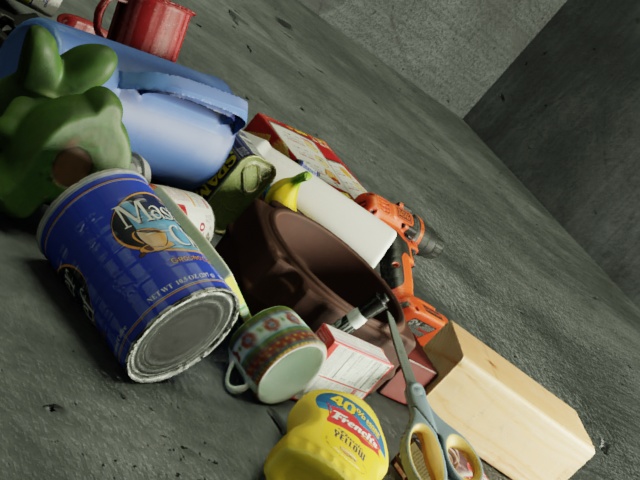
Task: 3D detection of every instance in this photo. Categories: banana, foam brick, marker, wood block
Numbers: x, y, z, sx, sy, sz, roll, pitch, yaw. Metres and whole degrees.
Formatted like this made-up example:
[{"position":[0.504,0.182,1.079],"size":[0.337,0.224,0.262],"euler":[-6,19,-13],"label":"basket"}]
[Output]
[{"position":[-0.025,-0.005,1.230],"size":[0.070,0.037,0.198],"euler":[14,-36,28],"label":"banana"},{"position":[0.085,0.135,1.183],"size":[0.051,0.053,0.078],"euler":[30,19,-35],"label":"foam brick"},{"position":[0.015,0.088,1.013],"size":[0.020,0.121,0.020],"euler":[51,10,-13],"label":"marker"},{"position":[0.204,0.196,1.229],"size":[0.206,0.090,0.091],"euler":[36,17,-17],"label":"wood block"}]

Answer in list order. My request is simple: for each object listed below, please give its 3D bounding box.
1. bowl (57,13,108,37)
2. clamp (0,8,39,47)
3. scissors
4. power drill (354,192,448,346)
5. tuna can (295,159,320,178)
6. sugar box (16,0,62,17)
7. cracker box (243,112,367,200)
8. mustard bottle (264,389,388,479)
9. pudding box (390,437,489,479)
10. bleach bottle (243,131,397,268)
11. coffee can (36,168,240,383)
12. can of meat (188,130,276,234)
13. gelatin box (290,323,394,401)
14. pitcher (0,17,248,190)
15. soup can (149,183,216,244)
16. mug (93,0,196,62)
[{"position":[-0.258,-0.198,1.270],"size":[0.162,0.055,0.162],"euler":[37,16,-13],"label":"bowl"},{"position":[-0.364,-0.242,1.174],"size":[0.164,0.036,0.210],"euler":[28,16,-36],"label":"clamp"},{"position":[0.107,0.159,1.014],"size":[0.096,0.016,0.201],"euler":[23,40,-22],"label":"scissors"},{"position":[0.118,0.042,1.396],"size":[0.184,0.057,0.187],"euler":[25,43,-44],"label":"power drill"},{"position":[-0.038,-0.061,1.364],"size":[0.033,0.086,0.086],"euler":[36,16,-12],"label":"tuna can"},{"position":[-0.377,-0.317,1.244],"size":[0.093,0.048,0.176],"euler":[28,-1,13],"label":"sugar box"},{"position":[-0.005,-0.071,1.498],"size":[0.163,0.072,0.214],"euler":[18,29,-53],"label":"cracker box"},{"position":[0.014,0.174,0.894],"size":[0.096,0.058,0.191],"euler":[41,15,-1],"label":"mustard bottle"},{"position":[0.128,0.239,1.025],"size":[0.113,0.039,0.090],"euler":[19,28,-52],"label":"pudding box"},{"position":[-0.032,-0.050,1.282],"size":[0.251,0.068,0.103],"euler":[36,-23,0],"label":"bleach bottle"},{"position":[-0.144,0.027,0.839],"size":[0.140,0.103,0.102],"euler":[49,17,25],"label":"coffee can"},{"position":[-0.110,-0.073,1.199],"size":[0.057,0.102,0.084],"euler":[26,19,-47],"label":"can of meat"},{"position":[0.014,0.124,1.005],"size":[0.089,0.073,0.030],"euler":[26,21,-42],"label":"gelatin box"},{"position":[-0.202,-0.143,1.098],"size":[0.242,0.149,0.145],"euler":[16,29,-50],"label":"pitcher"},{"position":[-0.153,-0.017,1.005],"size":[0.068,0.068,0.102],"euler":[47,16,22],"label":"soup can"},{"position":[-0.204,-0.235,1.200],"size":[0.093,0.081,0.117],"euler":[23,6,40],"label":"mug"}]
